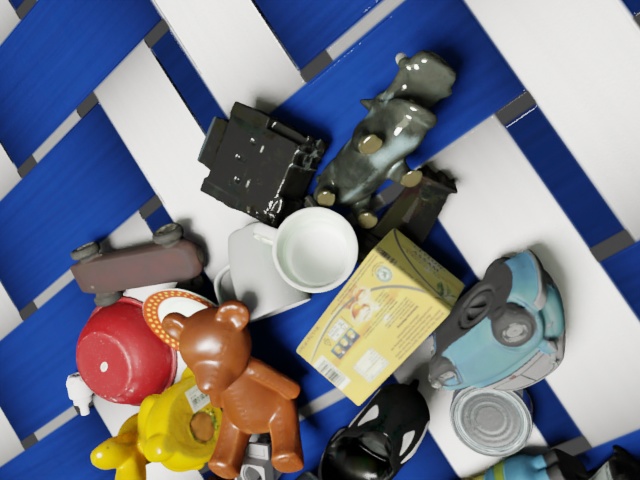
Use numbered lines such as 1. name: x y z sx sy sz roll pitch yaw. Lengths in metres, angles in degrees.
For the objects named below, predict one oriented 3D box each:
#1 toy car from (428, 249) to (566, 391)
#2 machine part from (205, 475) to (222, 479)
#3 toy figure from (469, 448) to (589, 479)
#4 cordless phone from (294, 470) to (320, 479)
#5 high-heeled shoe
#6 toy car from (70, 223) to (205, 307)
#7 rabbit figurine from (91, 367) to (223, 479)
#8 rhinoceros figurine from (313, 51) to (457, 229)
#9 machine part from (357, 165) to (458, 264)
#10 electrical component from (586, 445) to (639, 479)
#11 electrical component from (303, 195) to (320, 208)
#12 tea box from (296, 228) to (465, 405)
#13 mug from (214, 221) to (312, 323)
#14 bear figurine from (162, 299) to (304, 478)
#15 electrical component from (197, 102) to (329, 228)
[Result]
1. toy car: 0.184 0.098 0.531 0.103 0.109 0.161 35 119 -6
2. machine part: -0.193 0.400 0.660 0.087 0.201 0.201 42 116 16
3. toy figure: 0.191 0.280 0.567 0.089 0.082 0.180 51 118 21
4. cordless phone: 0.033 0.347 0.610 0.184 0.089 0.146 23 138 -1
5. high-heeled shoe: 0.042 0.245 0.580 0.086 0.145 0.248 34 111 14
6. toy car: -0.240 0.034 0.706 0.202 0.053 0.089 -10 115 23
7. rabbit figurine: -0.205 0.257 0.690 0.173 0.162 0.121 -22 103 40
8. rhinoceros figurine: 0.066 -0.100 0.546 0.073 0.112 0.190 27 125 -16
9. machine part: 0.090 -0.017 0.581 0.084 0.039 0.139 42 112 16
10. electrical component: 0.280 0.272 0.534 0.048 0.075 0.119 35 105 13
11. electrical component: -0.001 -0.002 0.626 0.063 0.021 0.094 -40 83 21
12. tea box: 0.060 0.084 0.572 0.098 0.068 0.169 41 123 7
13. mug: -0.075 0.039 0.634 0.110 0.080 0.107 -22 80 21
14. bear figurine: -0.096 0.164 0.598 0.120 0.132 0.195 -11 135 14
15. electrical component: -0.074 -0.088 0.612 0.134 0.058 0.114 27 100 23
